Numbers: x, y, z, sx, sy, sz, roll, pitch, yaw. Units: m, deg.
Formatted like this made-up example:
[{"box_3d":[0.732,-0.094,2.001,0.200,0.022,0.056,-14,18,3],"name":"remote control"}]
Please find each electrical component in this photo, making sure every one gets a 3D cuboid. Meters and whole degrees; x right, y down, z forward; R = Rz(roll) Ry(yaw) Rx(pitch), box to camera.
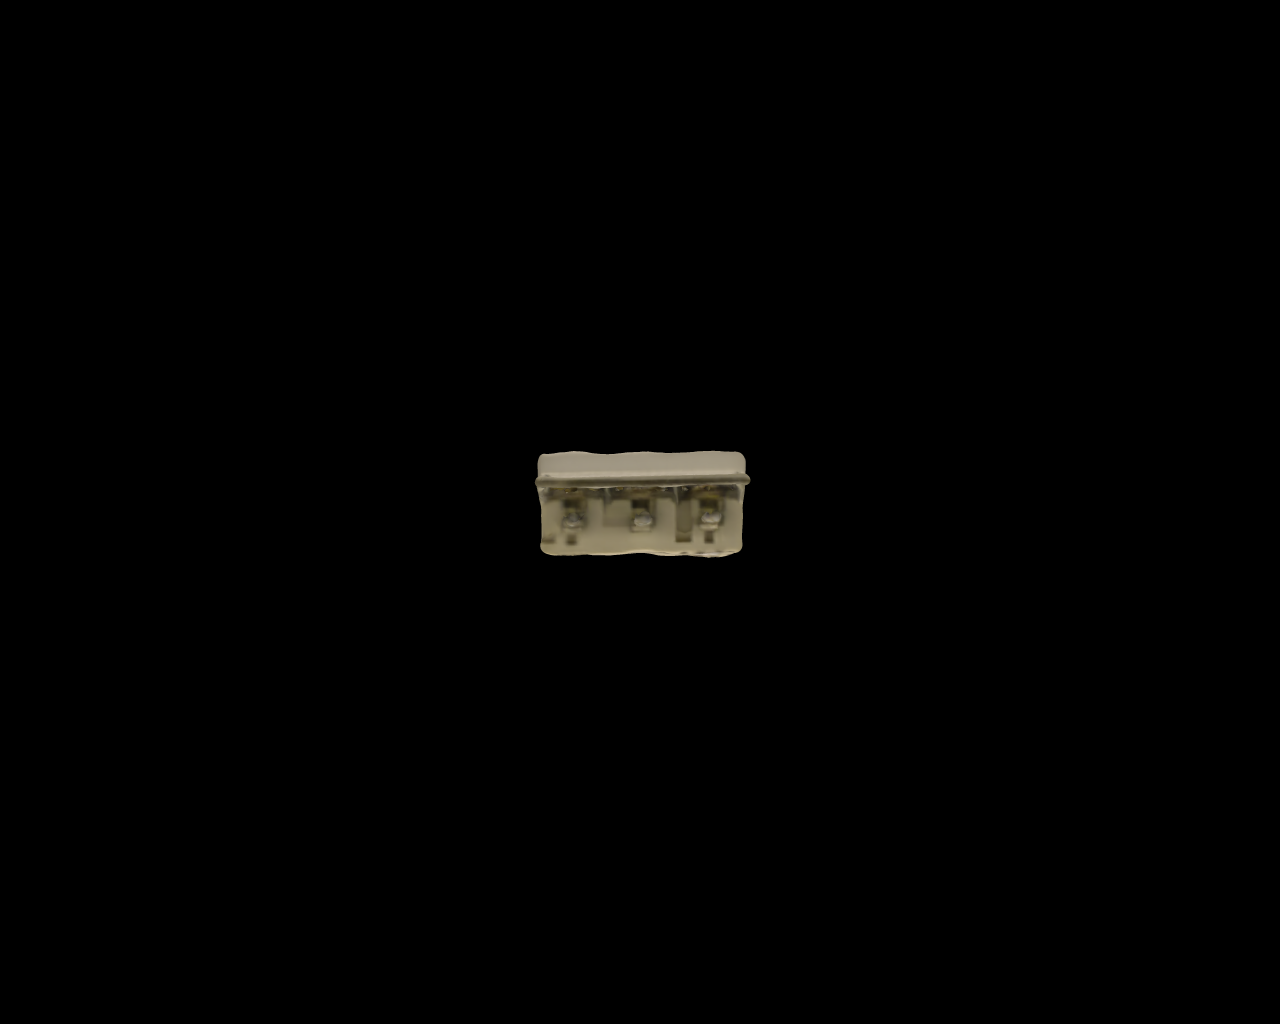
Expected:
[{"box_3d":[0.001,-0.003,0.650,0.121,0.063,0.078,0,-4,-2],"name":"electrical component"}]
